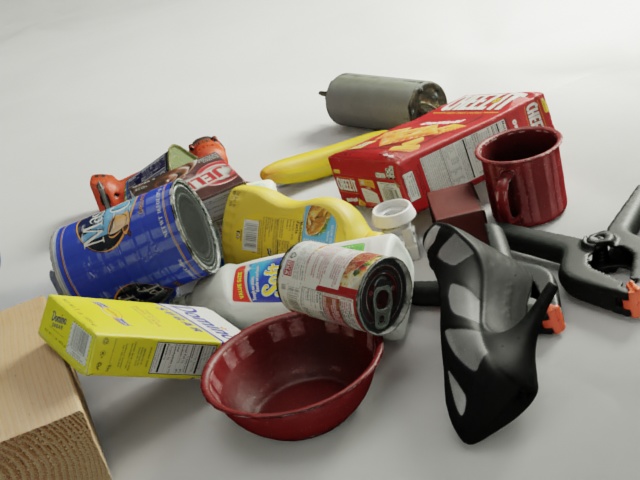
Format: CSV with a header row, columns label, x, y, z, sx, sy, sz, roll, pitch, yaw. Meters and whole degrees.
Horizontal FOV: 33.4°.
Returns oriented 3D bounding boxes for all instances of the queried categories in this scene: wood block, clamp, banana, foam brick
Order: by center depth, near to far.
label,x,y,z,sx,sy,sz,roll,pitch,yaw
wood block,-0.259,0.147,0.952,0.090,0.090,0.206,-22,31,-13
clamp,0.156,0.049,0.994,0.120,0.039,0.172,-37,30,-4
clamp,0.273,0.008,1.009,0.164,0.036,0.210,-19,25,-3
foam brick,0.146,-0.018,1.118,0.051,0.053,0.078,-14,24,4
banana,0.020,-0.108,1.366,0.198,0.037,0.069,-18,-16,2

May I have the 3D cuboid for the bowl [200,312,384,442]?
label,x,y,z,sx,sy,sz,roll,pitch,yaw
bowl,-0.019,0.124,0.919,0.162,0.055,0.162,-13,25,6

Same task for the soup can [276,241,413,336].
label,x,y,z,sx,sy,sz,roll,pitch,yaw
soup can,0.020,0.040,0.924,0.102,0.068,0.068,11,36,44

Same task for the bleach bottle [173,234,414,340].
label,x,y,z,sx,sy,sz,roll,pitch,yaw
bleach bottle,-0.036,0.060,1.047,0.251,0.068,0.102,-10,45,27

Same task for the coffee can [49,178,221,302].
label,x,y,z,sx,sy,sz,roll,pitch,yaw
coffee can,-0.186,0.011,1.080,0.140,0.103,0.103,-21,24,12

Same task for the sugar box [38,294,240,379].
label,x,y,z,sx,sy,sz,roll,pitch,yaw
sugar box,-0.153,0.089,0.966,0.175,0.048,0.093,5,17,-42

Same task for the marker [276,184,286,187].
label,x,y,z,sx,sy,sz,roll,pitch,yaw
marker,-0.005,-0.101,1.408,0.121,0.020,0.020,-24,27,-16

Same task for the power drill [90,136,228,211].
label,x,y,z,sx,sy,sz,roll,pitch,yaw
power drill,-0.217,-0.092,1.455,0.187,0.057,0.184,-22,12,-5

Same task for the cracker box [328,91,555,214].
label,x,y,z,sx,sy,sz,roll,pitch,yaw
cracker box,0.141,-0.106,1.248,0.213,0.072,0.164,-27,17,-21

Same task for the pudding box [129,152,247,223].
label,x,y,z,sx,sy,sz,roll,pitch,yaw
pudding box,-0.144,-0.048,1.181,0.113,0.039,0.090,-26,34,-14

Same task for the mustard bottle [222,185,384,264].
label,x,y,z,sx,sy,sz,roll,pitch,yaw
mustard bottle,-0.007,0.001,1.108,0.192,0.096,0.058,10,11,25

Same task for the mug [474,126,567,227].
label,x,y,z,sx,sy,sz,roll,pitch,yaw
mug,0.213,-0.060,1.128,0.093,0.081,0.117,-1,29,29

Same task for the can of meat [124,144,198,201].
label,x,y,z,sx,sy,sz,roll,pitch,yaw
can of meat,-0.173,-0.057,1.287,0.084,0.102,0.057,-31,47,28

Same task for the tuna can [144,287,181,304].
label,x,y,z,sx,sy,sz,roll,pitch,yaw
tuna can,-0.186,0.074,1.128,0.086,0.033,0.086,-20,24,9
